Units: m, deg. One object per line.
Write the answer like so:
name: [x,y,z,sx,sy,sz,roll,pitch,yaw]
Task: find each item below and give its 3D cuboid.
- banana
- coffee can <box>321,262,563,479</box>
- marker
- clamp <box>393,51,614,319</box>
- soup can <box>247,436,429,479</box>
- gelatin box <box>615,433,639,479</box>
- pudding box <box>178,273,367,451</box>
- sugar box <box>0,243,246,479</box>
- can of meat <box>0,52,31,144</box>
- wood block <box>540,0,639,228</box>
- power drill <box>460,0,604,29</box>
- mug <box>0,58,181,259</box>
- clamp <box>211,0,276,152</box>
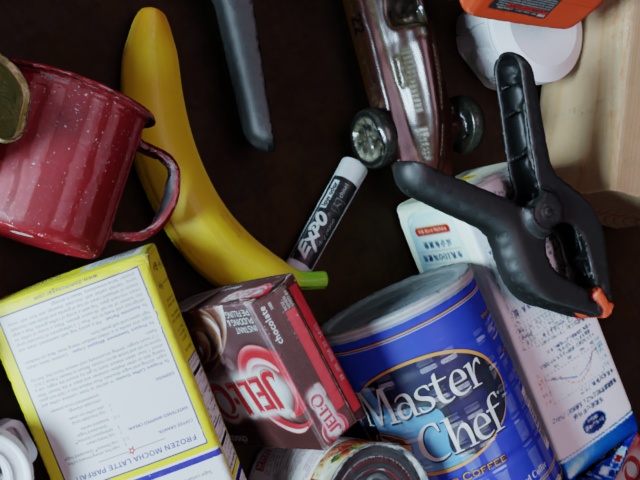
banana: [-0.073,-0.038,0.625,0.069,0.037,0.198,-36,99,-37]
coffee can: [0.073,0.098,0.653,0.102,0.103,0.140,-27,95,-29]
marker: [-0.004,0.001,0.671,0.020,0.020,0.121,37,68,-21]
clamp: [0.128,-0.026,0.648,0.171,0.039,0.120,45,72,-23]
soup can: [0.008,0.147,0.616,0.068,0.102,0.068,3,83,-29]
gelatin box: [0.213,0.187,0.769,0.073,0.030,0.089,47,65,-17]
pudding box: [-0.036,0.069,0.592,0.039,0.114,0.090,-33,101,-32]
sugar box: [-0.102,0.100,0.573,0.093,0.048,0.176,-19,98,3]
can of meat: [-0.200,-0.064,0.486,0.102,0.084,0.057,38,31,-36]
wood block: [0.222,-0.121,0.772,0.090,0.090,0.206,13,79,-28]
power drill: [0.123,-0.229,0.711,0.184,0.057,0.188,-2,59,-33]
mug: [-0.131,-0.036,0.562,0.117,0.093,0.081,19,81,-19]
clamp: [-0.037,-0.181,0.636,0.164,0.036,0.210,-40,94,-5]
